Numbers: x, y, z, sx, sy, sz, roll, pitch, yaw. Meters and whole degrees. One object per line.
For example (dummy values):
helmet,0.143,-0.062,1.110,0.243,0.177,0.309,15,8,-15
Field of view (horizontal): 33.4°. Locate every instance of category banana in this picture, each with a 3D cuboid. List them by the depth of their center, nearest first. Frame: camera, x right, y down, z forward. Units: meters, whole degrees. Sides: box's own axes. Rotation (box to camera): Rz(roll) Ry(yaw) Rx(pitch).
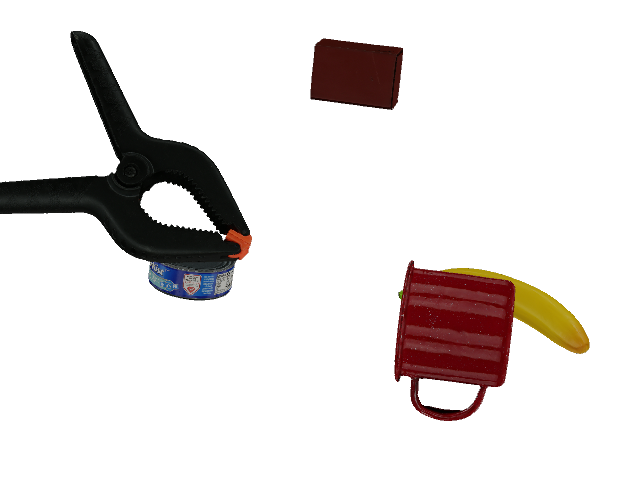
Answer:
banana,0.181,0.064,1.074,0.198,0.069,0.037,14,-37,26

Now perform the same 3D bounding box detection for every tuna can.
tuna can,-0.129,0.029,1.071,0.086,0.034,0.086,9,18,-3

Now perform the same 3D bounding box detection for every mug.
mug,0.101,0.078,0.806,0.081,0.117,0.093,7,-12,9

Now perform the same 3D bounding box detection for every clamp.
clamp,-0.140,-0.055,0.787,0.210,0.164,0.036,24,-19,-1

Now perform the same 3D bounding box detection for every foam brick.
foam brick,0.033,-0.153,0.979,0.078,0.051,0.053,9,18,8
